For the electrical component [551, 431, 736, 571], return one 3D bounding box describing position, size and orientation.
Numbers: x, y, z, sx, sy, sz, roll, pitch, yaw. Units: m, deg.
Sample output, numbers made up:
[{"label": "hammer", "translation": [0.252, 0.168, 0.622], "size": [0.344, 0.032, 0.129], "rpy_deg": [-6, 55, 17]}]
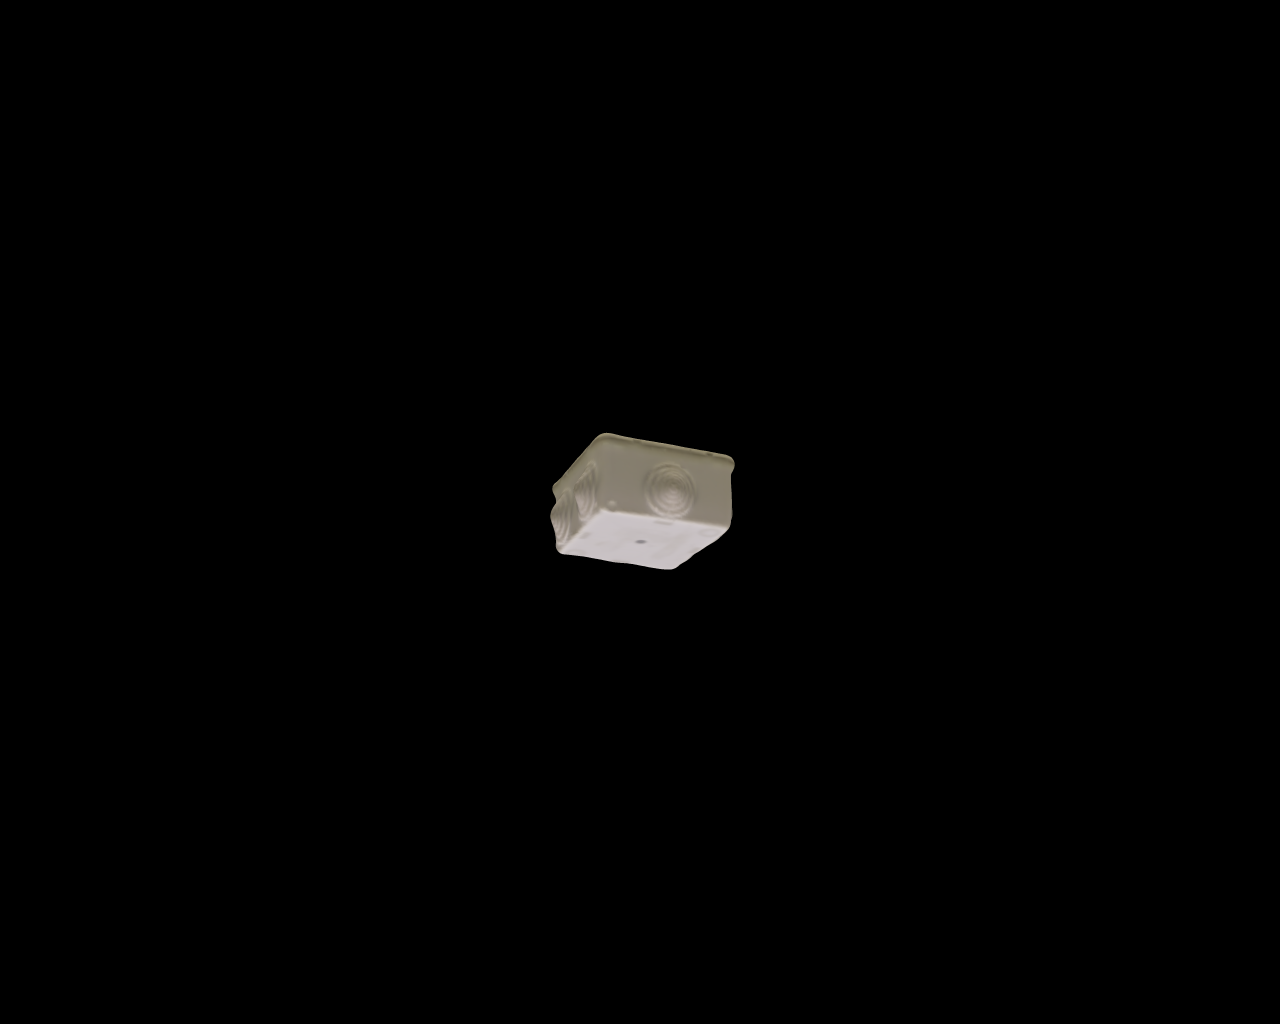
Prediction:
[{"label": "electrical component", "translation": [0.001, -0.003, 0.650], "size": [0.100, 0.048, 0.099], "rpy_deg": [9, -24, -22]}]
